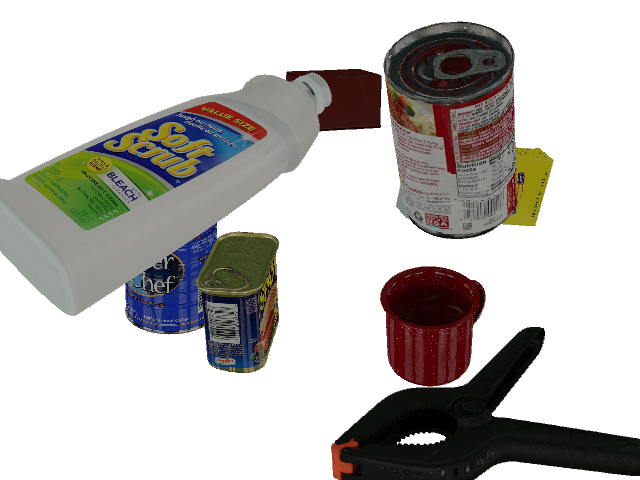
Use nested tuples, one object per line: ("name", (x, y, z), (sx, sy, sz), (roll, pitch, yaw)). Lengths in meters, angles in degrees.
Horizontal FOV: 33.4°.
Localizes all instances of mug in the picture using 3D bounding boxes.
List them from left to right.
("mug", (0.114, 0.079, 1.027), (0.117, 0.081, 0.093), (-29, 44, -30))

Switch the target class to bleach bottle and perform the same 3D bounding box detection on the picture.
("bleach bottle", (-0.097, -0.053, 0.731), (0.250, 0.068, 0.103), (-35, 59, -29))

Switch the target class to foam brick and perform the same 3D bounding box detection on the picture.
("foam brick", (0.012, -0.133, 1.006), (0.078, 0.051, 0.053), (-6, 17, -22))

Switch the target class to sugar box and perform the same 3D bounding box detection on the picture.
("sugar box", (0.187, -0.069, 1.296), (0.176, 0.093, 0.048), (1, 25, -20))

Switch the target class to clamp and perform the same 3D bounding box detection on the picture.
("clamp", (0.106, 0.124, 0.754), (0.210, 0.036, 0.164), (-9, 29, -8))

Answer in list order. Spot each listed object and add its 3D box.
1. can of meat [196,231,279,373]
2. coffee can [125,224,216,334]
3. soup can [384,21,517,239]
("can of meat", (-0.068, 0.053, 0.925), (0.057, 0.084, 0.102), (3, 29, 8))
("coffee can", (-0.163, 0.016, 1.162), (0.103, 0.140, 0.103), (3, 27, -1))
("soup can", (0.074, -0.059, 0.588), (0.068, 0.068, 0.102), (0, -44, 13))
